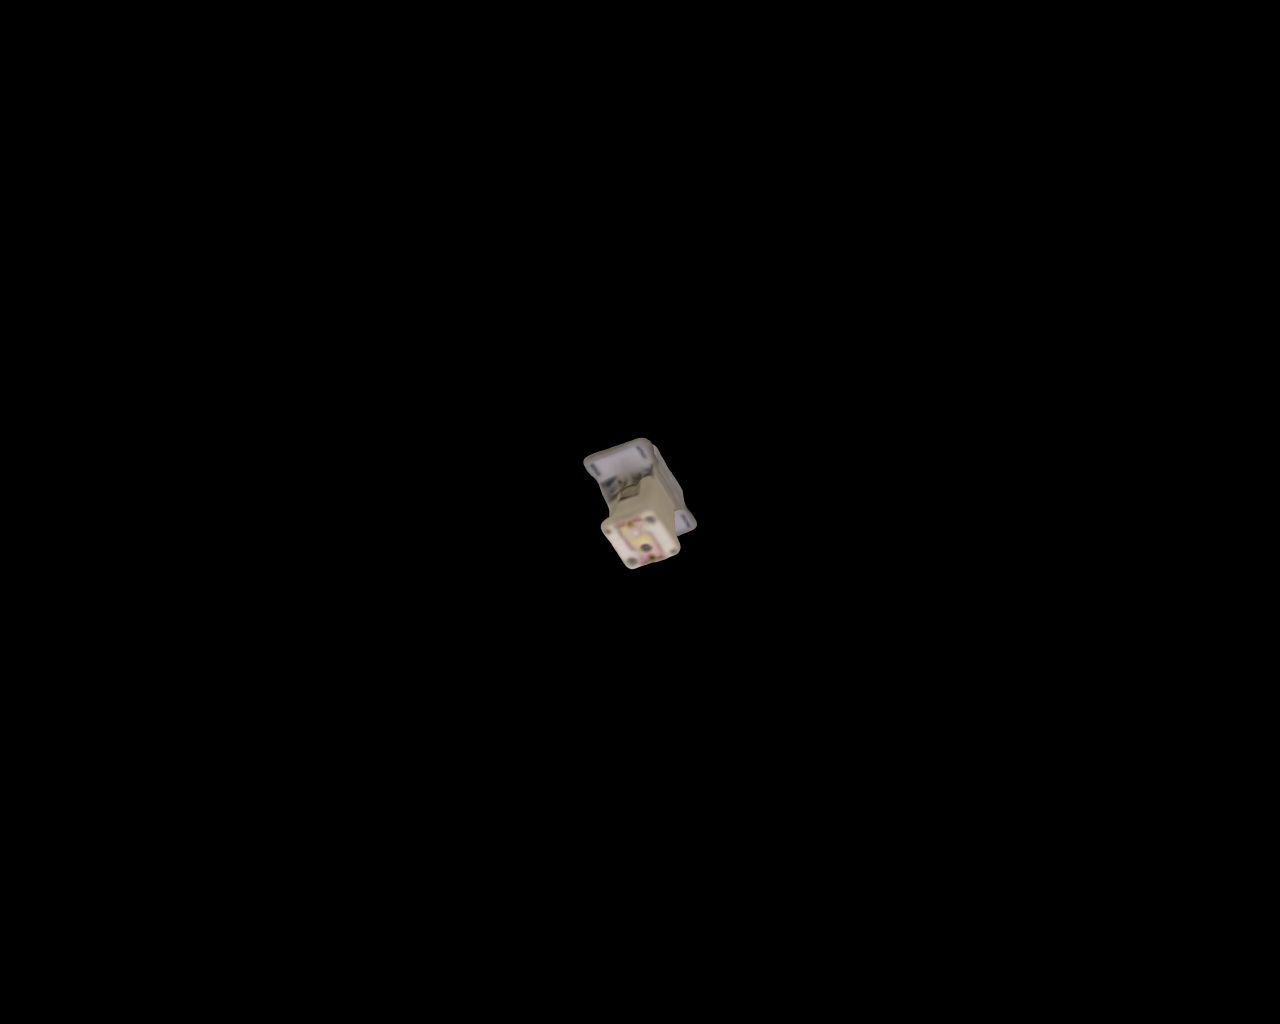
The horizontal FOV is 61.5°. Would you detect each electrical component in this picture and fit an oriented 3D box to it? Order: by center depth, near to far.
[{"bbox_3d":[0.001,-0.003,0.650,0.042,0.064,0.081,-20,-50,17],"label":"electrical component"}]
